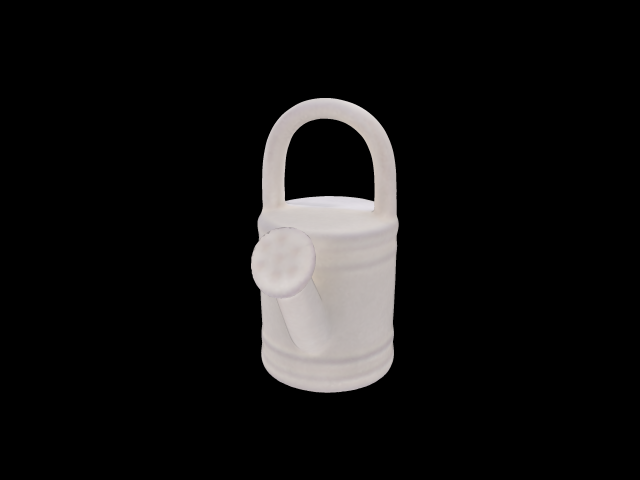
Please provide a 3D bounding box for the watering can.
[{"bbox_3d":[0.006,0.002,0.399,0.101,0.194,0.172,-2,19,-4],"label":"watering can"}]
